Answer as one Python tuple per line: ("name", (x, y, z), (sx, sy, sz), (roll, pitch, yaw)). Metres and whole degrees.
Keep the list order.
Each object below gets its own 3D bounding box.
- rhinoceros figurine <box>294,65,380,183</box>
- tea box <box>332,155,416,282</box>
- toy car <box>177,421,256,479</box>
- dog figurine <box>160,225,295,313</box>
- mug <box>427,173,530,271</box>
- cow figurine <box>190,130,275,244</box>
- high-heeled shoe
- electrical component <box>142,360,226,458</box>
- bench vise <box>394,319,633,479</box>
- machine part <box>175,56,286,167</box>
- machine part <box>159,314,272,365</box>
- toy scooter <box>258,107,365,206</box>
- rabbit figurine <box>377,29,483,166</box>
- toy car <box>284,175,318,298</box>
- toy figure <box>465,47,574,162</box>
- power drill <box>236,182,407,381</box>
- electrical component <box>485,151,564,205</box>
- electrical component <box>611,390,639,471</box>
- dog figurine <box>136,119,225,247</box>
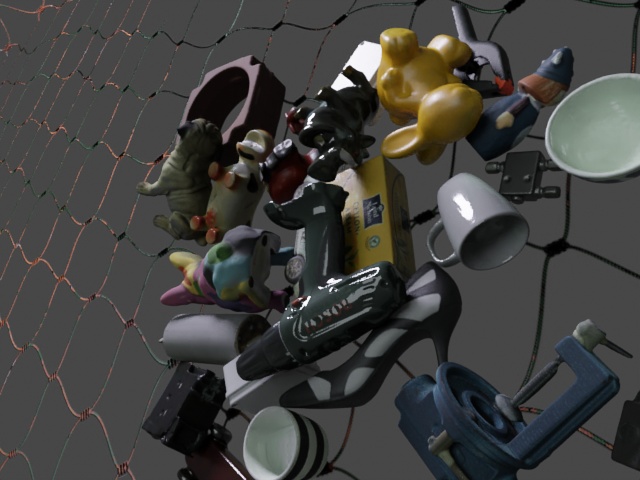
("rhinoceros figurine", (0.026, -0.153, 0.728), (0.073, 0.112, 0.190), (-29, 24, 44))
("tea box", (0.065, -0.016, 0.719), (0.098, 0.068, 0.170), (-22, 54, 30))
("toy car", (-0.116, 0.318, 0.701), (0.202, 0.053, 0.089), (19, 70, 48))
("dog figurine", (-0.156, 0.051, 0.800), (0.219, 0.191, 0.108), (-3, 71, 22))
("mug", (0.173, -0.021, 0.630), (0.109, 0.080, 0.107), (-43, 36, 24))
("cow figurine", (-0.124, -0.088, 0.891), (0.086, 0.127, 0.194), (29, 103, 32))
("high-heeled shoe", (0.051, 0.118, 0.644), (0.249, 0.086, 0.145), (-17, 63, 21))
("electrical component", (-0.197, 0.240, 0.781), (0.134, 0.058, 0.115), (-12, 43, 56))
("bench vise", (0.179, 0.179, 0.480), (0.240, 0.128, 0.224), (-53, 40, 18))
("machine part", (-0.168, -0.232, 1.020), (0.202, 0.087, 0.201), (-6, 64, 36))
("machine part", (-0.156, 0.149, 0.810), (0.243, 0.079, 0.079), (-7, 63, 39))
("toy scooter", (-0.030, -0.131, 0.814), (0.184, 0.135, 0.075), (-40, 49, 18))
("rabbit figurine", (0.134, -0.173, 0.682), (0.173, 0.122, 0.162), (58, 132, 49))
("toy car", (-0.002, -0.002, 0.763), (0.056, 0.073, 0.202), (-15, 59, 38))
("toy figure", (0.247, -0.163, 0.650), (0.154, 0.057, 0.064), (-43, 22, 18))
("power drill", (-0.019, 0.044, 0.652), (0.232, 0.086, 0.207), (-24, 52, 24))
("electrical component", (0.239, -0.073, 0.635), (0.094, 0.021, 0.063), (5, 71, 41))
("electrical component", (0.287, 0.166, 0.438), (0.102, 0.078, 0.045), (-63, 21, -13))
("dog figurine", (-0.207, -0.093, 0.918), (0.190, 0.172, 0.121), (-32, 12, 44))
